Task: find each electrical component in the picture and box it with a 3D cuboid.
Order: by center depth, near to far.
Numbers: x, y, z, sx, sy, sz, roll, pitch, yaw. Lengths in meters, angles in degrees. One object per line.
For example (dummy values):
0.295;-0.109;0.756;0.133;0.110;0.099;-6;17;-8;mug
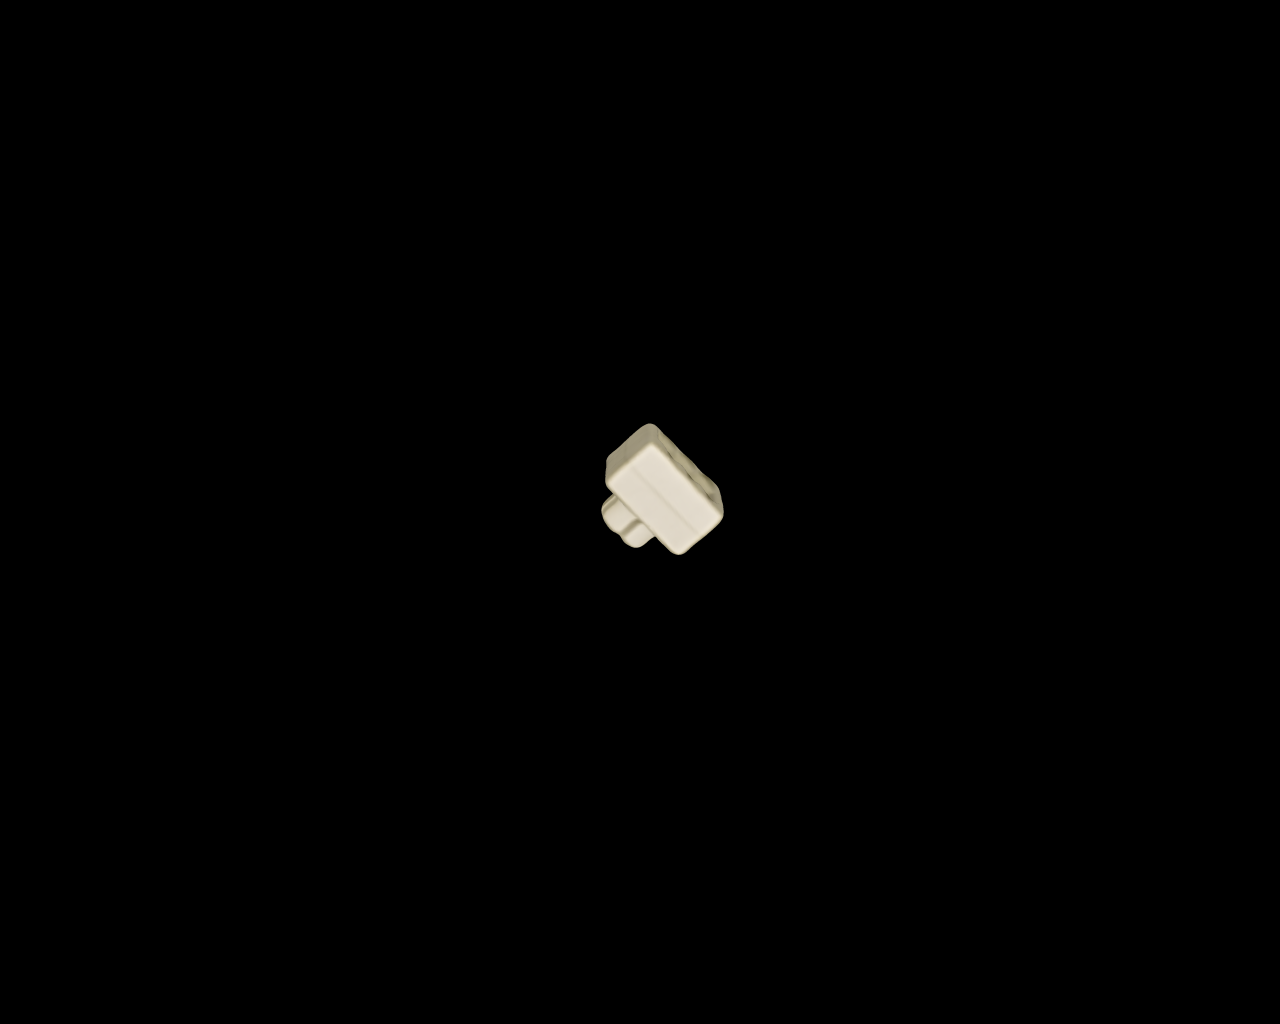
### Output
0.001;-0.003;0.650;0.076;0.065;0.047;-41;16;14;electrical component
